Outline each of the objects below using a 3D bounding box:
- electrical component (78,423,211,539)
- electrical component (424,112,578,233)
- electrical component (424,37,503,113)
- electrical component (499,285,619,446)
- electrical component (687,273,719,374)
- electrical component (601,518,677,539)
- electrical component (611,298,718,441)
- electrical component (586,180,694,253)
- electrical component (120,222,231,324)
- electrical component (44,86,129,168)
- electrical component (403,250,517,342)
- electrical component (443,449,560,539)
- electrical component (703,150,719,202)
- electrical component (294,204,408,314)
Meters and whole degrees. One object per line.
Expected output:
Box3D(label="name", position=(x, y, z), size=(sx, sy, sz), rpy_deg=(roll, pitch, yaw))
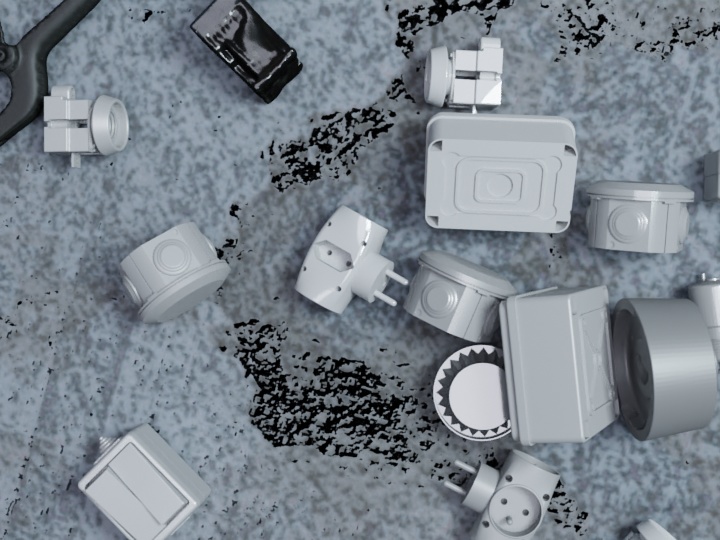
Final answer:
Box3D(label="electrical component", position=(-0.177, 0.170, 0.859), size=(0.062, 0.061, 0.096), rpy_deg=(-45, 88, 3))
Box3D(label="electrical component", position=(0.107, -0.076, 0.826), size=(0.113, 0.057, 0.078), rpy_deg=(3, 121, 4))
Box3D(label="electrical component", position=(0.081, -0.151, 0.846), size=(0.055, 0.048, 0.066), rpy_deg=(3, 91, -4))
Box3D(label="electrical component", position=(0.153, 0.069, 0.810), size=(0.056, 0.109, 0.108), rpy_deg=(-5, 91, 27))
Box3D(label="electrical component", position=(0.280, 0.041, 0.839), size=(0.040, 0.040, 0.078), rpy_deg=(-7, 91, 4))
Box3D(label="electrical component", position=(0.226, 0.232, 0.837), size=(0.078, 0.058, 0.057), rpy_deg=(41, 96, 2))
Box3D(label="electrical component", position=(0.234, 0.072, 0.812), size=(0.060, 0.108, 0.108), rpy_deg=(-6, 91, -2))
Box3D(label="electrical component", position=(0.212, -0.042, 0.823), size=(0.080, 0.080, 0.051), rpy_deg=(3, 97, 4))
Box3D(label="electrical component", position=(-0.147, 0.003, 0.846), size=(0.080, 0.080, 0.051), rpy_deg=(-34, 83, 4))
Box3D(label="electrical component", position=(-0.220, -0.116, 0.866), size=(0.055, 0.048, 0.066), rpy_deg=(0, 91, 11))
Box3D(label="electrical component", position=(0.077, 0.019, 0.832), size=(0.080, 0.080, 0.051), rpy_deg=(23, 97, 3))
Box3D(label="electrical component", position=(0.106, 0.177, 0.850), size=(0.079, 0.044, 0.077), rpy_deg=(27, 93, 3))
Box3D(label="electrical component", position=(0.314, -0.091, 0.831), size=(0.083, 0.047, 0.075), rpy_deg=(2, 91, 4))
Box3D(label="electrical component", position=(0.000, 0.000, 0.850), size=(0.079, 0.043, 0.077), rpy_deg=(30, 93, 17))
